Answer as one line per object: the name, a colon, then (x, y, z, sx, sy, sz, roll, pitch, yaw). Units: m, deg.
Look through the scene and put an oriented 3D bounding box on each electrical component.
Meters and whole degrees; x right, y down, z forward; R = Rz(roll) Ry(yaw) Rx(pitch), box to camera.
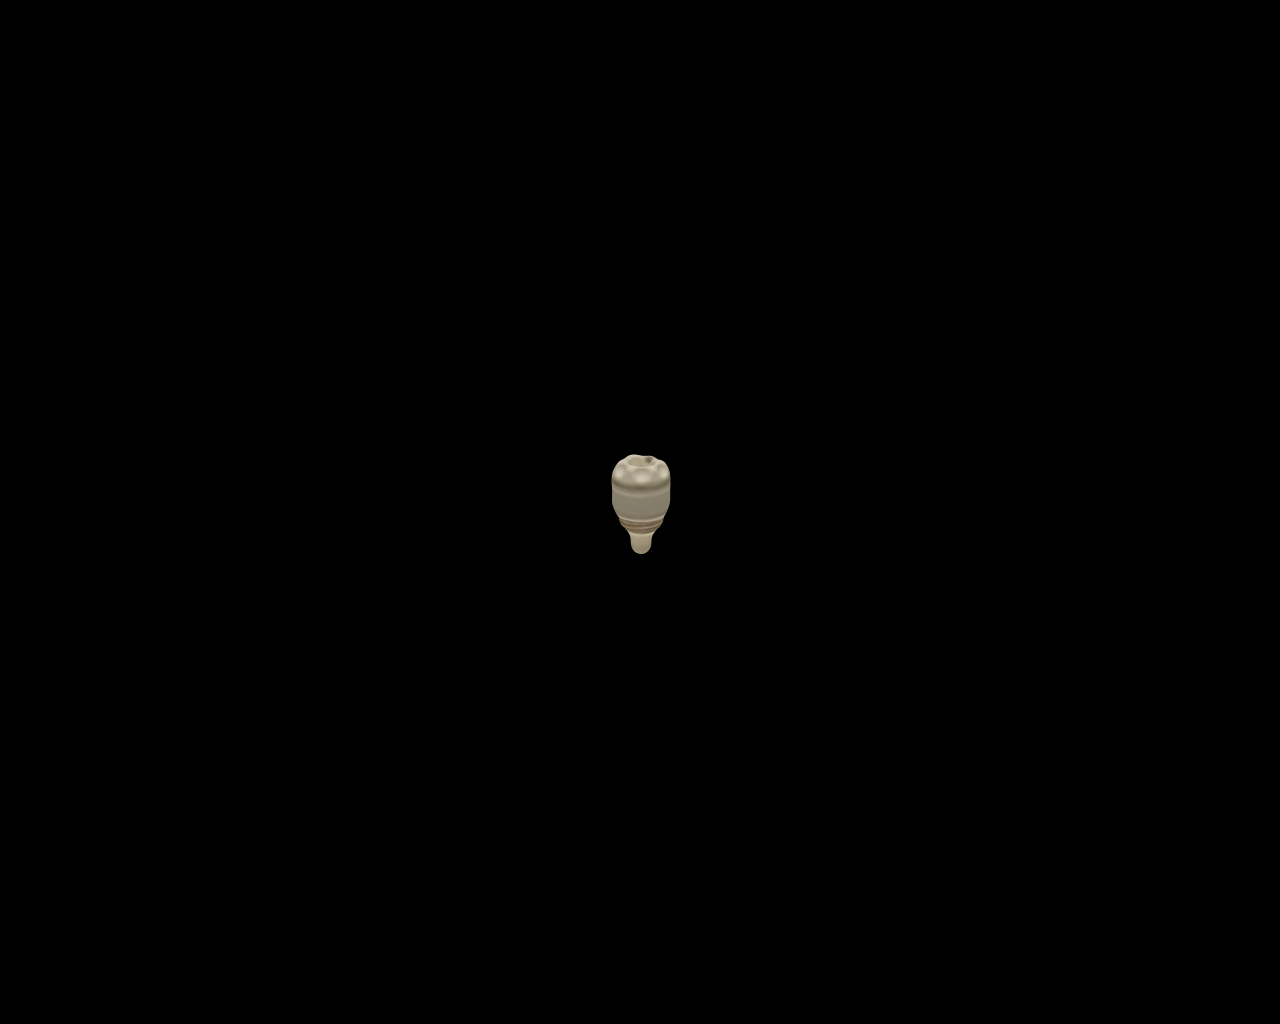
electrical component: (0.001, -0.003, 0.650, 0.035, 0.061, 0.035, 0, 23, 0)
